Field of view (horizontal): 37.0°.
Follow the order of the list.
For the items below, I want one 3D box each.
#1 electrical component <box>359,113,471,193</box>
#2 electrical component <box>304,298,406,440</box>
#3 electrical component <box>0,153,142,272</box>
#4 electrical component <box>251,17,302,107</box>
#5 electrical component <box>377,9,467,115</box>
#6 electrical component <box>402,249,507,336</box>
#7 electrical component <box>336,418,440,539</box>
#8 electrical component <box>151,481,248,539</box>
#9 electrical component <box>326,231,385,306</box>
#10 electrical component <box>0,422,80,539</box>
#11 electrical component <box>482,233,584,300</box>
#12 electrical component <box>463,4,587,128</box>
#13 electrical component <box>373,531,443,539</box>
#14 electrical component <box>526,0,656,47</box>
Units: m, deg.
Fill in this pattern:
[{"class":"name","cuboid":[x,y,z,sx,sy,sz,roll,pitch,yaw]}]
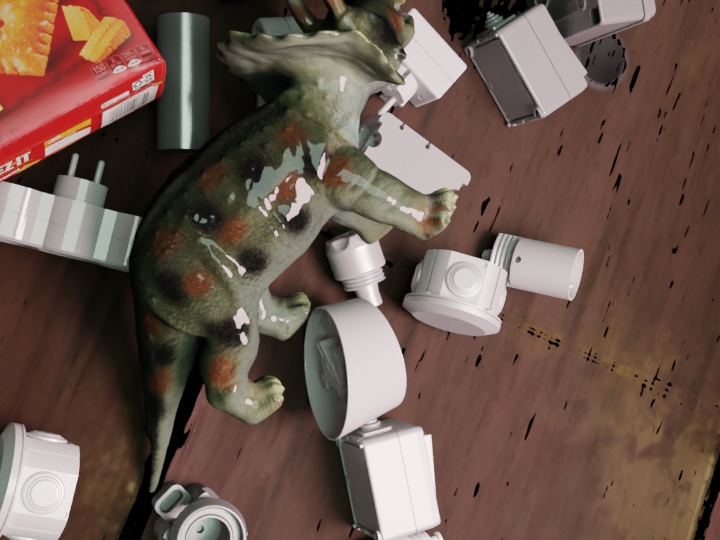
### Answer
[{"class":"electrical component","cuboid":[0.033,-0.079,0.863,0.089,0.056,0.050,34,78,-17]},{"class":"electrical component","cuboid":[-0.010,0.073,0.824,0.064,0.099,0.099,-19,96,-26]},{"class":"electrical component","cuboid":[-0.204,-0.046,0.774,0.138,0.052,0.073,15,84,-20]},{"class":"electrical component","cuboid":[-0.038,-0.128,0.839,0.074,0.052,0.138,-8,93,-21]},{"class":"electrical component","cuboid":[0.033,-0.158,0.869,0.066,0.047,0.076,45,75,-15]},{"class":"electrical component","cuboid":[0.078,0.020,0.868,0.080,0.080,0.051,21,76,-19]},{"class":"electrical component","cuboid":[0.024,0.158,0.853,0.061,0.062,0.096,-12,94,-21]},{"class":"electrical component","cuboid":[-0.117,0.196,0.802,0.058,0.057,0.078,-46,104,-15]},{"class":"electrical component","cuboid":[0.000,0.000,0.857,0.043,0.043,0.062,-22,98,-20]},{"class":"electrical component","cuboid":[-0.231,0.149,0.748,0.051,0.080,0.080,16,84,-25]},{"class":"electrical component","cuboid":[0.142,-0.004,0.901,0.081,0.043,0.043,13,83,22]},{"class":"electrical component","cuboid":[0.138,-0.178,0.902,0.061,0.062,0.096,-35,101,-17]},{"class":"electrical component","cuboid":[0.031,0.231,0.867,0.078,0.040,0.040,-19,96,-21]},{"class":"electrical component","cuboid":[0.185,-0.247,0.895,0.056,0.109,0.108,-12,94,-21]}]
